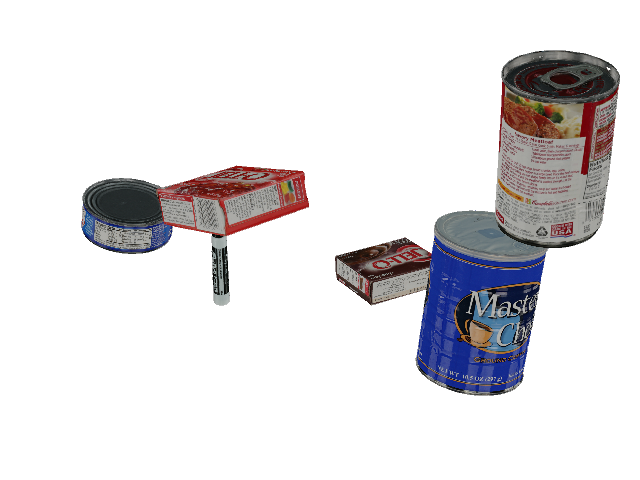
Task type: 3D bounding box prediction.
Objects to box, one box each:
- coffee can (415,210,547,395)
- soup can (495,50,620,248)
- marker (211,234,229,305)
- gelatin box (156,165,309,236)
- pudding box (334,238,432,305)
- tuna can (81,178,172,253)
[{"bbox_3d":[0.147,0.056,0.980,0.103,0.140,0.103,5,23,-2],"label":"coffee can"},{"bbox_3d":[0.142,-0.055,0.648,0.068,0.102,0.068,-2,33,1],"label":"soup can"},{"bbox_3d":[-0.114,0.020,1.212,0.020,0.121,0.020,1,33,-1],"label":"marker"},{"bbox_3d":[-0.064,-0.031,0.761,0.073,0.030,0.089,-20,18,-34],"label":"gelatin box"},{"bbox_3d":[0.088,0.038,1.361,0.113,0.039,0.090,-16,27,-25],"label":"pudding box"},{"bbox_3d":[-0.179,-0.023,0.992,0.086,0.034,0.086,8,30,-5],"label":"tuna can"}]
